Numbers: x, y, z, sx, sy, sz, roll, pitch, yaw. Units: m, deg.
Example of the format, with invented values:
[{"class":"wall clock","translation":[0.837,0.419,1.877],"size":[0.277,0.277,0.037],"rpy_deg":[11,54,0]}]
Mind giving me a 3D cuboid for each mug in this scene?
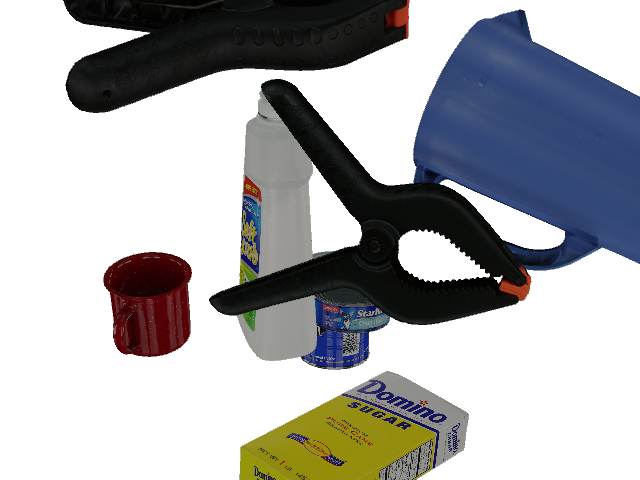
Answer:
[{"class":"mug","translation":[-0.186,0.076,1.136],"size":[0.093,0.081,0.117],"rpy_deg":[9,32,15]}]

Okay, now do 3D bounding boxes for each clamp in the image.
[{"class":"clamp","translation":[-0.040,-0.096,0.494],"size":[0.171,0.039,0.120],"rpy_deg":[-4,40,-1]},{"class":"clamp","translation":[0.035,-0.010,0.693],"size":[0.210,0.165,0.036],"rpy_deg":[11,17,11]}]

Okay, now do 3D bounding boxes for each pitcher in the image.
[{"class":"pitcher","translation":[0.198,-0.057,0.834],"size":[0.243,0.149,0.144],"rpy_deg":[29,45,16]}]

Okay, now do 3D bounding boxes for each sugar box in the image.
[{"class":"sugar box","translation":[0.030,0.167,0.863],"size":[0.093,0.048,0.175],"rpy_deg":[25,35,38]}]

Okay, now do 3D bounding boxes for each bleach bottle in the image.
[{"class":"bleach bottle","translation":[-0.039,-0.019,0.941],"size":[0.068,0.251,0.103],"rpy_deg":[-9,34,-14]}]

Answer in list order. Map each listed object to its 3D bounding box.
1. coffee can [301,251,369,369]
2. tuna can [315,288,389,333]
[{"class":"coffee can","translation":[0.020,0.098,1.522],"size":[0.103,0.140,0.103],"rpy_deg":[0,22,0]},{"class":"tuna can","translation":[0.032,0.069,1.139],"size":[0.086,0.034,0.086],"rpy_deg":[1,16,0]}]
